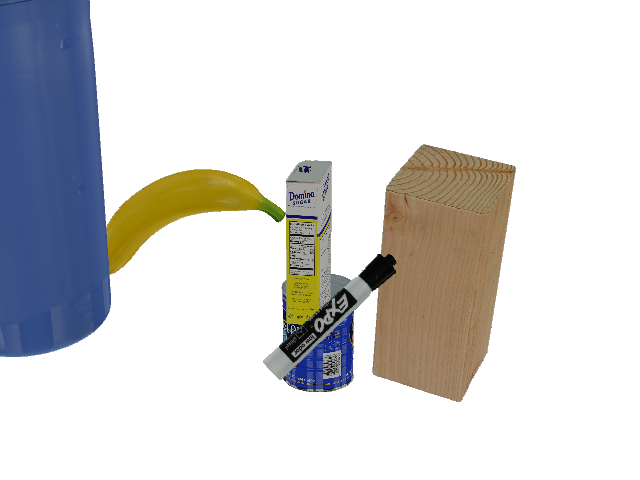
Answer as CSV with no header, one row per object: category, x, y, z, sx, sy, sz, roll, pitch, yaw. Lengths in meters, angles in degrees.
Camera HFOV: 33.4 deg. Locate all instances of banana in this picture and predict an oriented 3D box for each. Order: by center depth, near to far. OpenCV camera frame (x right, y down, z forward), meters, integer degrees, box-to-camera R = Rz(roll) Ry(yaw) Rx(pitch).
banana,-0.128,-0.020,0.918,0.198,0.069,0.037,-15,15,29

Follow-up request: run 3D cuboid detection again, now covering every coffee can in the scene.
coffee can,-0.003,0.128,1.505,0.103,0.140,0.103,0,19,0

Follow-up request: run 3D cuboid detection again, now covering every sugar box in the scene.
sugar box,-0.014,0.002,1.253,0.048,0.176,0.093,1,19,10

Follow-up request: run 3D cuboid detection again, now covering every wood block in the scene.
wood block,0.109,0.031,0.963,0.091,0.206,0.090,16,37,20

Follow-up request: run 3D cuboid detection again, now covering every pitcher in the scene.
pitcher,-0.207,-0.047,0.674,0.149,0.243,0.145,-6,27,-9

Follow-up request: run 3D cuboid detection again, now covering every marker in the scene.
marker,0.009,0.053,0.770,0.121,0.020,0.020,-42,8,-9
